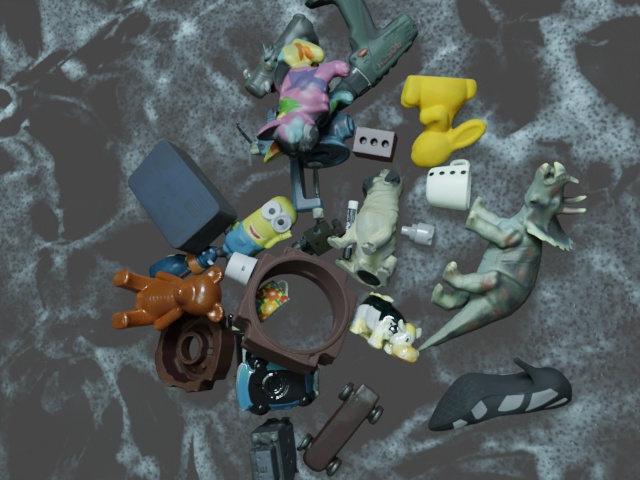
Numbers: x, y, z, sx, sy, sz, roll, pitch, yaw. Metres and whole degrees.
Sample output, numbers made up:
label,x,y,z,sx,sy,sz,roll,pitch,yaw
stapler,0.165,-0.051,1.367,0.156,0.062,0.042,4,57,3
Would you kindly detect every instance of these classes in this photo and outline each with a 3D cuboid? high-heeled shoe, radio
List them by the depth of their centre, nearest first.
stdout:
label,x,y,z,sx,sy,sz,roll,pitch,yaw
high-heeled shoe,0.329,0.303,0.984,0.145,0.086,0.248,39,115,-18
radio,-0.287,-0.086,1.102,0.131,0.073,0.230,-45,64,7

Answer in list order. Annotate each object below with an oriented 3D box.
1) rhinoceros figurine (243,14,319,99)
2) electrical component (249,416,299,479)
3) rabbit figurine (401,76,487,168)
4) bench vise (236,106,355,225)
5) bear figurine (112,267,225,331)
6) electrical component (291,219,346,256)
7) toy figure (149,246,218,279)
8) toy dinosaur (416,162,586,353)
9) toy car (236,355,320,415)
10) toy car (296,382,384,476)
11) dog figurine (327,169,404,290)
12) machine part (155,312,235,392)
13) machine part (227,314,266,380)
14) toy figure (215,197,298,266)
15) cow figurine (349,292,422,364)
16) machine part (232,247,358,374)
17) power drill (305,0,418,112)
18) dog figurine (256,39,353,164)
label,x,y,z,sx,sy,sz,roll,pitch,yaw
rhinoceros figurine,-0.076,-0.363,1.081,0.073,0.112,0.190,37,86,10
electrical component,-0.087,0.408,1.016,0.058,0.134,0.115,-12,86,11
rabbit figurine,0.227,-0.220,1.021,0.162,0.122,0.173,9,102,3
bench vise,-0.036,-0.151,1.051,0.224,0.128,0.240,-7,75,7
bear figurine,-0.284,0.111,1.027,0.196,0.132,0.120,-9,76,32
electrical component,-0.001,-0.004,1.052,0.102,0.078,0.045,-35,49,7
toy figure,-0.279,0.050,1.122,0.155,0.058,0.064,-18,88,6
toy dinosaur,0.327,0.055,0.968,0.192,0.131,0.404,23,97,13
toy car,-0.085,0.268,1.040,0.162,0.103,0.109,-3,92,-14
toy car,0.040,0.360,1.034,0.089,0.053,0.202,37,98,8
dog figurine,0.119,-0.020,1.035,0.121,0.172,0.190,18,58,27
machine part,-0.251,0.218,1.083,0.180,0.056,0.179,-7,75,28
machine part,-0.150,0.217,1.093,0.084,0.039,0.138,-6,83,4
toy figure,-0.127,-0.019,1.083,0.180,0.089,0.082,-38,117,16
cow figurine,0.130,0.159,0.985,0.168,0.068,0.098,23,83,52
machine part,-0.045,0.128,0.995,0.201,0.087,0.201,26,61,-7
power drill,0.060,-0.394,1.047,0.232,0.086,0.207,-37,96,2
dog figurine,-0.050,-0.241,0.965,0.192,0.108,0.219,35,69,19
